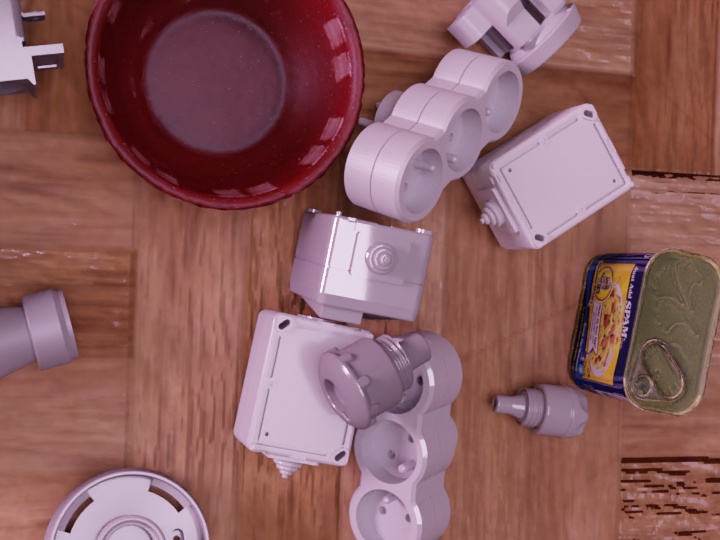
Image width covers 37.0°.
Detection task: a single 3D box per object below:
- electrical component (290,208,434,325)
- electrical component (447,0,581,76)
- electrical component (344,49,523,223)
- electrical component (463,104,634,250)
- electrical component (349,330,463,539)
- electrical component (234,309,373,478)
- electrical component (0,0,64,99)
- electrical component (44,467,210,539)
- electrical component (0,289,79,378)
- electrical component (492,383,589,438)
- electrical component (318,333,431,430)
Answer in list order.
[{"bbox_3d":[0.000,0.000,0.639,0.062,0.096,0.061,11,91,-17],"label":"electrical component"},{"bbox_3d":[0.103,-0.162,0.687,0.057,0.058,0.078,44,79,-10],"label":"electrical component"},{"bbox_3d":[0.034,-0.089,0.663,0.138,0.074,0.052,-46,141,-32],"label":"electrical component"},{"bbox_3d":[0.112,-0.055,0.689,0.096,0.061,0.061,-32,99,-14],"label":"electrical component"},{"bbox_3d":[0.037,0.106,0.674,0.074,0.052,0.138,-8,105,-57],"label":"electrical component"},{"bbox_3d":[-0.037,0.076,0.647,0.062,0.061,0.096,13,87,-16],"label":"electrical component"},{"bbox_3d":[-0.210,-0.128,0.603,0.081,0.042,0.063,-10,90,-17],"label":"electrical component"},{"bbox_3d":[-0.136,0.165,0.631,0.099,0.064,0.099,3,77,-14],"label":"electrical component"},{"bbox_3d":[-0.192,0.037,0.609,0.055,0.045,0.045,-15,95,-16],"label":"electrical component"},{"bbox_3d":[0.117,0.091,0.707,0.061,0.035,0.035,9,89,-14],"label":"electrical component"},{"bbox_3d":[0.011,0.057,0.606,0.062,0.048,0.048,-27,98,-24],"label":"electrical component"}]
